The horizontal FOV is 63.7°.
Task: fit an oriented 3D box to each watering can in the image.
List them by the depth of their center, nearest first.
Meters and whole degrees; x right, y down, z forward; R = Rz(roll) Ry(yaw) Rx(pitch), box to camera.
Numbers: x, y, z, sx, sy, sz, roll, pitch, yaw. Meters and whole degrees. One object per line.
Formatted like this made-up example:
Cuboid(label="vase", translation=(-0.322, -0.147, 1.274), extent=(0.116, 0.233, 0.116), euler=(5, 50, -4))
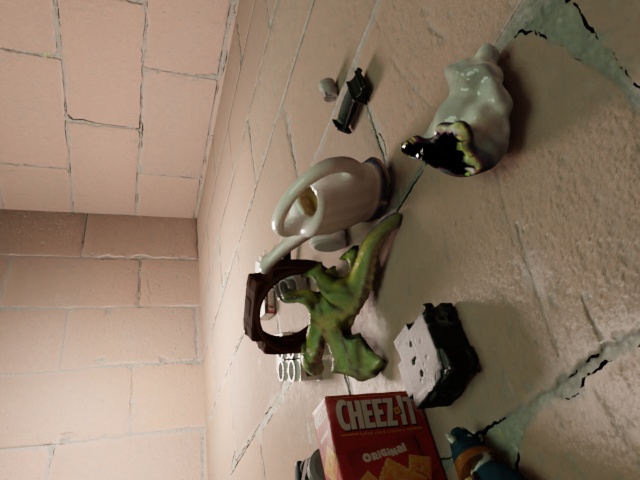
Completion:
Cuboid(label="watering can", translation=(0.003, -0.049, 0.976), extent=(0.105, 0.226, 0.340), euler=(62, 149, 21))

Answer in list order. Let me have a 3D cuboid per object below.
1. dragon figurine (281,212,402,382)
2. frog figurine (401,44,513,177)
Cuboid(label="dragon figurine", translation=(0.061, 0.145, 0.993), extent=(0.403, 0.123, 0.246), euler=(-42, 66, 43))
Cuboid(label="frog figurine", translation=(0.198, -0.165, 0.671), extent=(0.162, 0.123, 0.135), euler=(-56, 0, -21))
